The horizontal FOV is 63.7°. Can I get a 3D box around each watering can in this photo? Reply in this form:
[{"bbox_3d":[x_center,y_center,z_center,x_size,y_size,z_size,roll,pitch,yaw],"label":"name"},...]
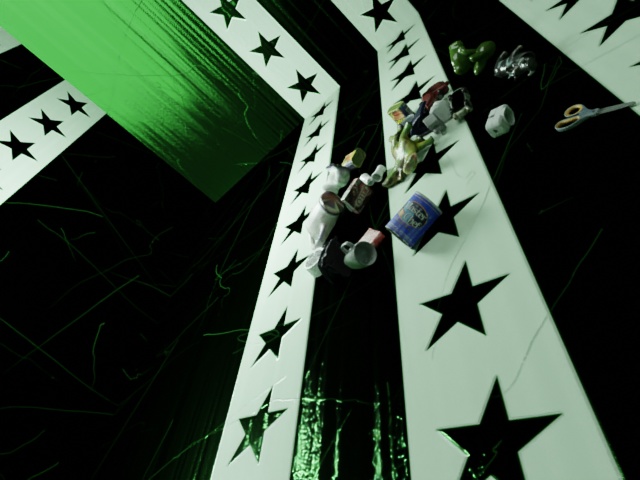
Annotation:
[{"bbox_3d":[0.006,-0.105,2.082,0.356,0.103,0.220,-94,29,-56],"label":"watering can"}]

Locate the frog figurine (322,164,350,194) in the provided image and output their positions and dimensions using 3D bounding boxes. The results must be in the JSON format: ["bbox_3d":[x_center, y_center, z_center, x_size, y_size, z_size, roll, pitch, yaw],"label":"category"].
[{"bbox_3d":[0.071,-0.253,2.296,0.137,0.123,0.160,1,88,54],"label":"frog figurine"}]

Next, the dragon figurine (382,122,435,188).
[{"bbox_3d":[0.292,-0.310,1.948,0.243,0.121,0.411,-59,13,-3],"label":"dragon figurine"}]
